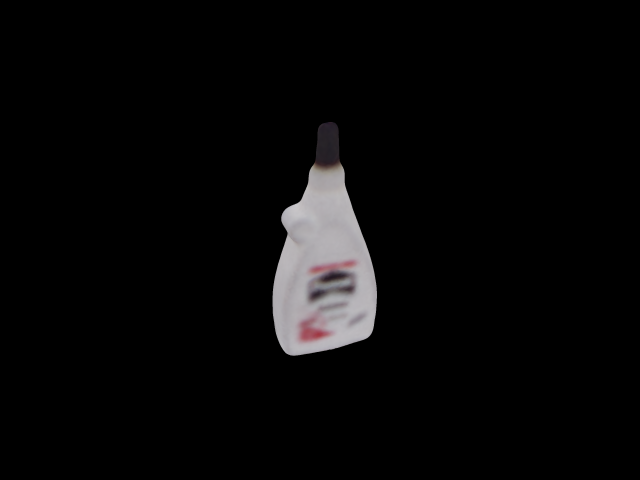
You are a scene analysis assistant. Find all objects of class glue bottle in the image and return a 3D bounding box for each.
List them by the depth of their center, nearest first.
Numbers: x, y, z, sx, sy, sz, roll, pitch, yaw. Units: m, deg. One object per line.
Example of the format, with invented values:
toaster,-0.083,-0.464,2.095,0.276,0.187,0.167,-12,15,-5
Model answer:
glue bottle,0.004,0.001,0.400,0.078,0.173,0.037,-12,33,-19
